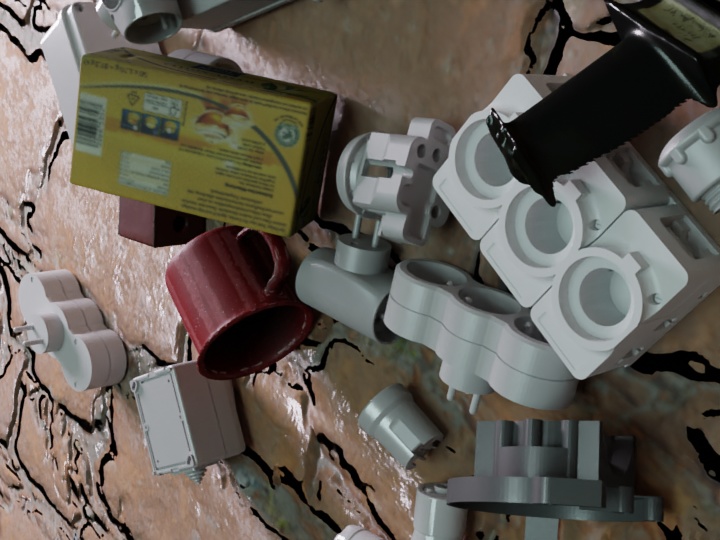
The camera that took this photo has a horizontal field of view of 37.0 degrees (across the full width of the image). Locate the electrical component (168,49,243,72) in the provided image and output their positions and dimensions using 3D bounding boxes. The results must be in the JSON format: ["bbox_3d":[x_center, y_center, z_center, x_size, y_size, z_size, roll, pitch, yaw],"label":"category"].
[{"bbox_3d":[-0.120,-0.138,0.818,0.047,0.055,0.055,15,107,38],"label":"electrical component"}]

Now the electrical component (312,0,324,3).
[{"bbox_3d":[-0.015,-0.205,0.713,0.062,0.043,0.043,-46,65,40],"label":"electrical component"}]

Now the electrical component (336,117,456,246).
[{"bbox_3d":[0.023,-0.058,0.686,0.057,0.058,0.078,12,86,42],"label":"electrical component"}]

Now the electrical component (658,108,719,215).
[{"bbox_3d":[0.185,-0.048,0.543,0.048,0.048,0.062,-44,74,39],"label":"electrical component"}]

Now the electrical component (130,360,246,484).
[{"bbox_3d":[-0.134,0.123,0.865,0.062,0.061,0.096,-21,82,44],"label":"electrical component"}]

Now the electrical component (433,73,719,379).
[{"bbox_3d":[0.117,-0.026,0.598,0.150,0.062,0.089,56,129,23],"label":"electrical component"}]

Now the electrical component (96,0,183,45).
[{"bbox_3d":[-0.168,-0.199,0.784,0.079,0.044,0.077,-35,70,49],"label":"electrical component"}]

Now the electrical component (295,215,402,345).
[{"bbox_3d":[0.000,0.000,0.729,0.077,0.043,0.079,26,114,39],"label":"electrical component"}]

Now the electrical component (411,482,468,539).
[{"bbox_3d":[0.052,0.173,0.707,0.044,0.044,0.065,12,100,42],"label":"electrical component"}]

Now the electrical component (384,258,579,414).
[{"bbox_3d":[0.071,0.052,0.662,0.138,0.052,0.073,29,116,38],"label":"electrical component"}]

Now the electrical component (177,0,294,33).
[{"bbox_3d":[-0.097,-0.239,0.778,0.109,0.056,0.108,-8,90,45],"label":"electrical component"}]

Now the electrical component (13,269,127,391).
[{"bbox_3d":[-0.280,0.056,0.988,0.138,0.074,0.052,47,125,29],"label":"electrical component"}]

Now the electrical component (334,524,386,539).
[{"bbox_3d":[0.010,0.205,0.756,0.061,0.035,0.035,19,109,39],"label":"electrical component"}]

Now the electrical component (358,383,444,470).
[{"bbox_3d":[0.028,0.105,0.721,0.046,0.040,0.040,45,125,23],"label":"electrical component"}]

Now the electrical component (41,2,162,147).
[{"bbox_3d":[-0.203,-0.157,0.878,0.057,0.078,0.113,-30,75,45],"label":"electrical component"}]
